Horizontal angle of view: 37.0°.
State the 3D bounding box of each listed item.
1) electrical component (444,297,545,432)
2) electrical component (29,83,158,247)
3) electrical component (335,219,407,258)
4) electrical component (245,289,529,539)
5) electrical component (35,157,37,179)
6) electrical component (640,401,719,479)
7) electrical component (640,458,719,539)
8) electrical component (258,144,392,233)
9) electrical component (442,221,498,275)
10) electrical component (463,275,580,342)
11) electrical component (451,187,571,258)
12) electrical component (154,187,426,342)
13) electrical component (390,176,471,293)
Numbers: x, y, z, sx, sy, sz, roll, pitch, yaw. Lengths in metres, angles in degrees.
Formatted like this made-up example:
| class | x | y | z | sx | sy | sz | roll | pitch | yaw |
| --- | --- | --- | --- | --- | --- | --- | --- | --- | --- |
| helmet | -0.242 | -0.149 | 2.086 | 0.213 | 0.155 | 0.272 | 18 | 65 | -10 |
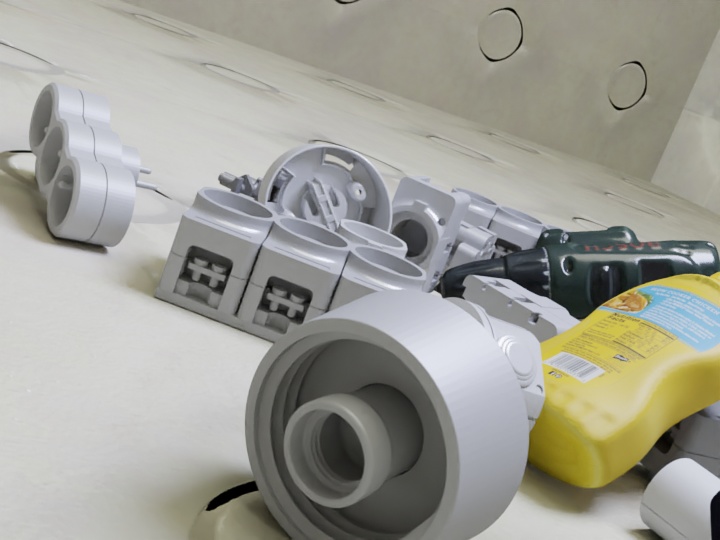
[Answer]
| class | x | y | z | sx | sy | sz | roll | pitch | yaw |
| --- | --- | --- | --- | --- | --- | --- | --- | --- | --- |
| electrical component | 0.056 | 0.059 | 0.576 | 0.051 | 0.080 | 0.080 | 20 | 12 | -31 |
| electrical component | -0.172 | -0.068 | 0.722 | 0.074 | 0.052 | 0.138 | 12 | 35 | -35 |
| electrical component | 0.000 | 0.000 | 0.768 | 0.050 | 0.055 | 0.089 | 20 | 13 | -6 |
| electrical component | 0.004 | 0.065 | 0.420 | 0.108 | 0.108 | 0.060 | 28 | 21 | 28 |
| electrical component | -0.203 | -0.077 | 0.794 | 0.078 | 0.040 | 0.040 | 12 | 16 | -34 |
| electrical component | 0.216 | 0.111 | 0.664 | 0.089 | 0.055 | 0.050 | 15 | 15 | -26 |
| electrical component | 0.187 | 0.136 | 0.548 | 0.043 | 0.043 | 0.081 | 11 | 17 | -37 |
| electrical component | -0.029 | -0.049 | 0.836 | 0.099 | 0.099 | 0.064 | 16 | 8 | -21 |
| electrical component | 0.085 | -0.021 | 0.981 | 0.057 | 0.058 | 0.078 | 28 | 15 | 15 |
| electrical component | 0.118 | 0.045 | 0.784 | 0.056 | 0.050 | 0.089 | 7 | 20 | -46 |
| electrical component | 0.154 | -0.028 | 1.103 | 0.150 | 0.061 | 0.089 | 23 | 13 | 8 |
| electrical component | -0.040 | 0.005 | 0.676 | 0.150 | 0.061 | 0.089 | 21 | 13 | -1 |
| electrical component | 0.046 | -0.027 | 0.870 | 0.050 | 0.089 | 0.056 | 25 | 14 | 16 |
